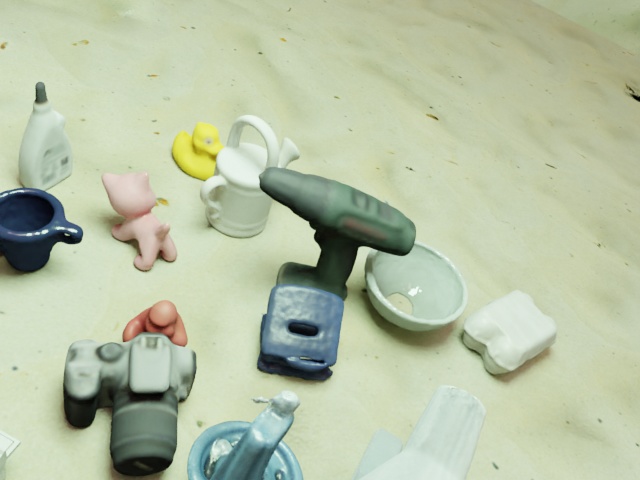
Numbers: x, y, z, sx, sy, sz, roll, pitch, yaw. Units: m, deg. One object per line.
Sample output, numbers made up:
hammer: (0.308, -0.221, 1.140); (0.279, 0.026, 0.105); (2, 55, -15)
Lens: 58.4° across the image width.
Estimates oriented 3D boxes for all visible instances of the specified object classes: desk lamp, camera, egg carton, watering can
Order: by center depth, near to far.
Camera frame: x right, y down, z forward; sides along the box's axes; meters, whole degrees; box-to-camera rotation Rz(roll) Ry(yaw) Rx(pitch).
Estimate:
desk lamp: (0.092, 0.256, 0.595); (0.118, 0.213, 0.203); (30, 44, 7)
camera: (-0.207, 0.178, 0.626); (0.143, 0.101, 0.136); (4, 47, -19)
watering can: (-0.106, -0.108, 0.873); (0.101, 0.194, 0.173); (28, 44, 5)
egg carton: (0.296, 0.142, 0.893); (0.151, 0.069, 0.107); (-19, 58, -35)

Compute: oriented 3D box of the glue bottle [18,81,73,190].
glue bottle: (-0.389, -0.149, 0.810); (0.037, 0.173, 0.078); (32, 45, 10)

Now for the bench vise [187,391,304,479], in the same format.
bench vise: (-0.075, 0.245, 0.531); (0.121, 0.219, 0.207); (20, 44, -3)

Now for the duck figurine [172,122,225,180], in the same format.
duck figurine: (-0.198, -0.160, 0.963); (0.104, 0.086, 0.078); (36, 45, 13)

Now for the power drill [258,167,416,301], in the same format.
power drill: (0.007, 0.003, 0.805); (0.230, 0.208, 0.075); (11, 45, -12)

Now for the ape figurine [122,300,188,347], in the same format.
ape figurine: (-0.198, 0.108, 0.703); (0.078, 0.092, 0.076); (25, 44, 2)

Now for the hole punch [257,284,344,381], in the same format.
hole punch: (-0.024, 0.123, 0.762); (0.109, 0.091, 0.101); (12, 45, -12)

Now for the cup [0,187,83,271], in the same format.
cup: (-0.363, -0.002, 0.737); (0.118, 0.095, 0.091); (17, 44, -7)

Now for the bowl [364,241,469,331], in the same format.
bowl: (0.138, 0.080, 0.882); (0.168, 0.074, 0.167); (12, 45, -12)

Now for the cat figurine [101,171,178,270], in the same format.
cat figurine: (-0.251, -0.040, 0.804); (0.127, 0.117, 0.067); (44, 47, 20)
